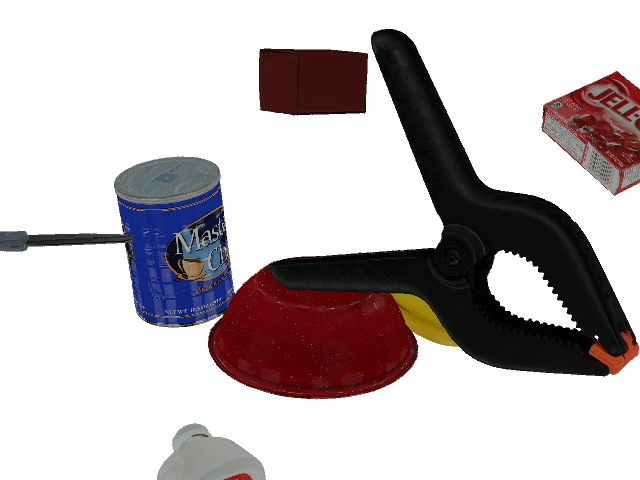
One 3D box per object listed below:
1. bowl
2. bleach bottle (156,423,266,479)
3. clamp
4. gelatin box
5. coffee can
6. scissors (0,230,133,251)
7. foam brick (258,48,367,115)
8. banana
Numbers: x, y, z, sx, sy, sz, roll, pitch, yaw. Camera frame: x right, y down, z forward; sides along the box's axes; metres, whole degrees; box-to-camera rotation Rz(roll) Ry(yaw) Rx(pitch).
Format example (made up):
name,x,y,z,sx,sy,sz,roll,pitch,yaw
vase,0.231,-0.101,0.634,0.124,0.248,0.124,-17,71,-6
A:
name,x,y,z,sx,sy,sz,roll,pitch,yaw
bowl,-0.004,0.055,0.808,0.162,0.055,0.162,2,23,-1
bleach bottle,-0.066,0.214,0.716,0.102,0.068,0.251,-13,33,-15
clamp,0.076,-0.005,0.564,0.210,0.165,0.036,29,26,25
gelatin box,0.222,-0.083,0.801,0.073,0.030,0.089,-25,52,-18
coffee can,-0.143,0.000,1.058,0.103,0.140,0.103,-4,26,2
scissors,-0.263,0.008,0.870,0.202,0.016,0.096,5,24,6
foam brick,-0.006,-0.132,0.888,0.078,0.051,0.053,-7,16,-38
banana,0.104,0.071,1.136,0.069,0.037,0.198,4,19,-37
